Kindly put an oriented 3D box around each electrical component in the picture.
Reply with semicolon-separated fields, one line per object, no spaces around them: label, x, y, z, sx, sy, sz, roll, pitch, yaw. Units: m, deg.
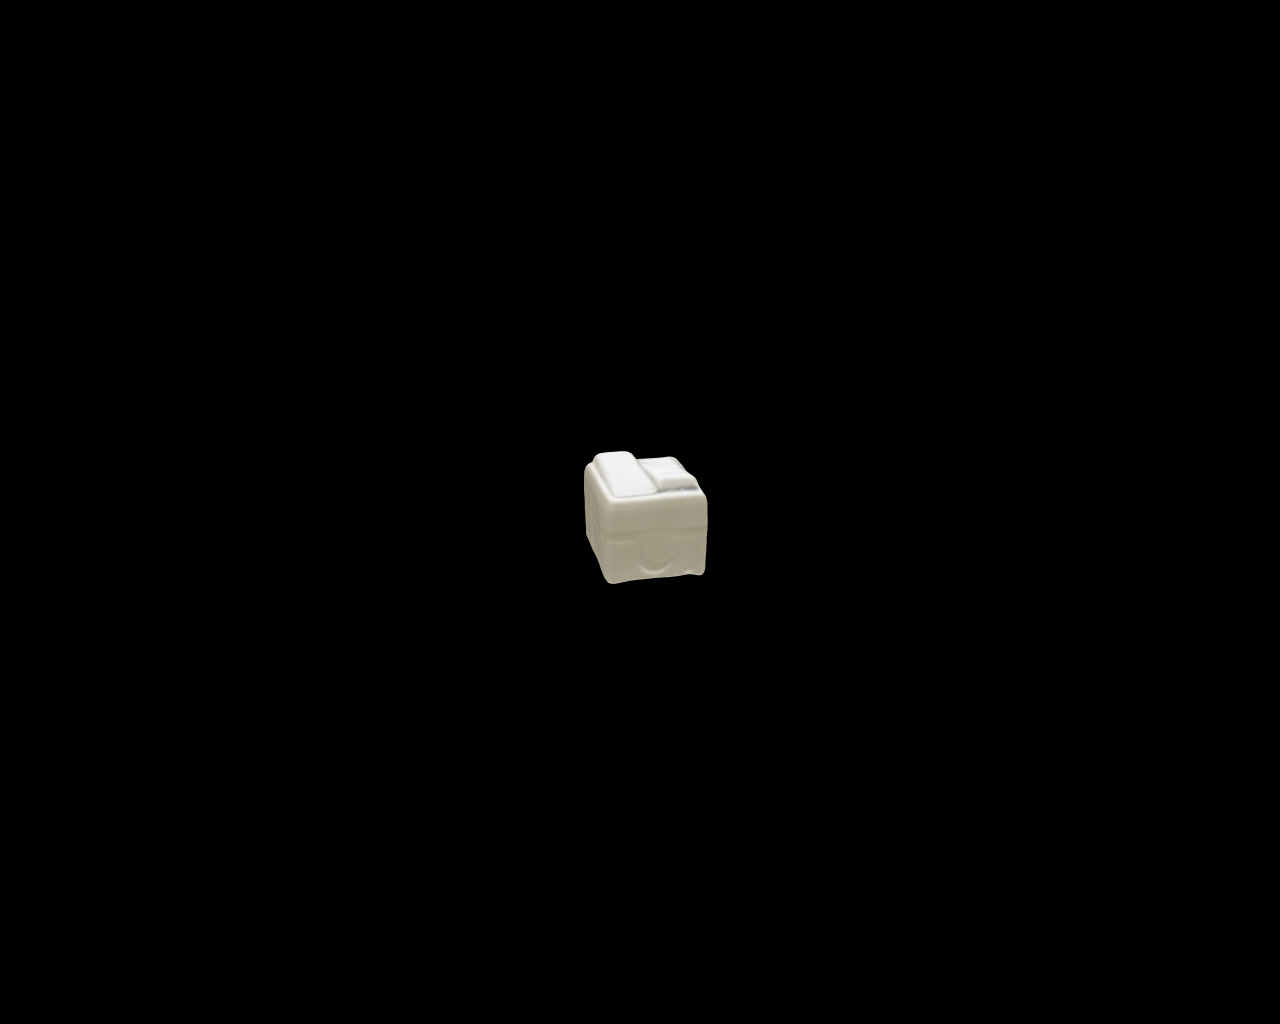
electrical component;0.001;-0.003;0.650;0.062;0.061;0.096;-4;21;-11
